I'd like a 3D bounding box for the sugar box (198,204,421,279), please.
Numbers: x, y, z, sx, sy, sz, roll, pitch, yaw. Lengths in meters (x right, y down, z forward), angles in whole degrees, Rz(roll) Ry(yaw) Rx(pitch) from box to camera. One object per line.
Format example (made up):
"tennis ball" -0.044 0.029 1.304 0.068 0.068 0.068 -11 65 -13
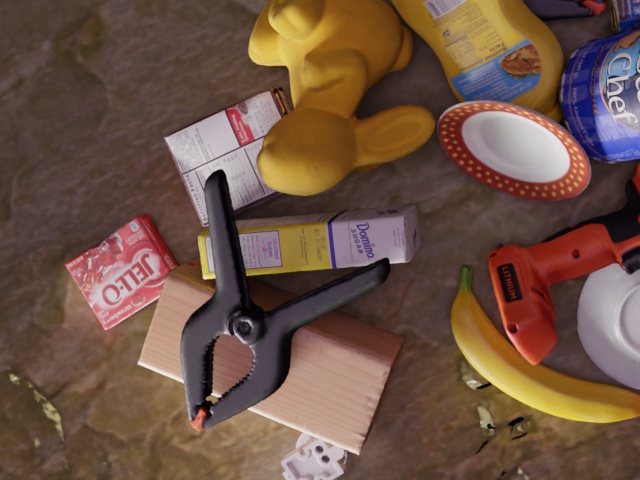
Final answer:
"sugar box" -0.006 0.001 0.916 0.176 0.093 0.048 -3 97 12

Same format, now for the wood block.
"wood block" -0.040 0.098 0.937 0.206 0.090 0.091 21 102 8

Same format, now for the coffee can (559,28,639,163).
"coffee can" 0.266 -0.115 0.803 0.102 0.141 0.103 1 87 -30

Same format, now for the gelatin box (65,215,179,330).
"gelatin box" -0.179 0.029 0.987 0.089 0.030 0.073 -31 90 14

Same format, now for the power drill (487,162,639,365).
"power drill" 0.233 0.025 0.839 0.188 0.184 0.057 -28 126 18

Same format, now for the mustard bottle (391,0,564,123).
"mustard bottle" 0.143 -0.153 0.869 0.096 0.058 0.191 -24 108 39

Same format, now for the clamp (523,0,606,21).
"clamp" 0.154 -0.228 0.881 0.171 0.039 0.120 42 119 2

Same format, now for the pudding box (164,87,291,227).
"pudding box" -0.070 -0.074 0.948 0.114 0.039 0.090 -23 92 15

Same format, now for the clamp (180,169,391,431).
"clamp" -0.046 0.066 0.868 0.164 0.036 0.210 22 103 9

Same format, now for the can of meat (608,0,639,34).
"can of meat" 0.270 -0.219 0.848 0.084 0.057 0.102 -8 95 15

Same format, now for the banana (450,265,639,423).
"banana" 0.182 0.107 0.919 0.198 0.037 0.070 38 104 5
